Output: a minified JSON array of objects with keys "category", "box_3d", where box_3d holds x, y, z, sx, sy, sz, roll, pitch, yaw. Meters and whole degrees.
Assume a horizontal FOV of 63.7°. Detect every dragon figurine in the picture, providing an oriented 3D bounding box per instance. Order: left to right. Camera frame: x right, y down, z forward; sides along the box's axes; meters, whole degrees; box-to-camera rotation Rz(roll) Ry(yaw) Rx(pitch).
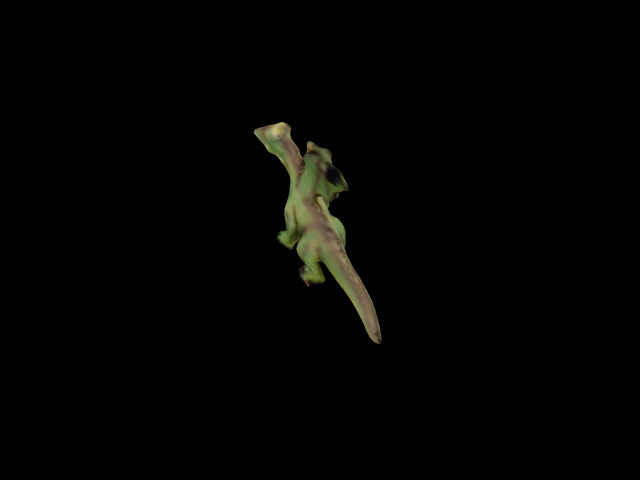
[{"category":"dragon figurine","box_3d":[0.003,-0.043,0.850,0.123,0.417,0.237,-27,-31,-17]}]
